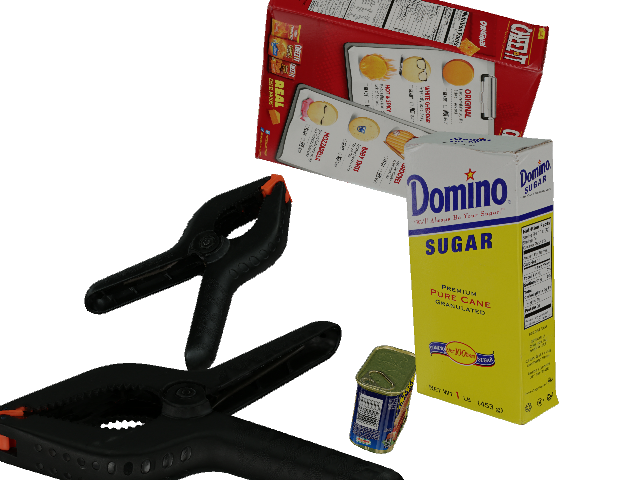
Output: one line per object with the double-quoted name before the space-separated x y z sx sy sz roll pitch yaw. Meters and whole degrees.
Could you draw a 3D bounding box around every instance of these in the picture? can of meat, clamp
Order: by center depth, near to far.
"clamp" -0.068 0.091 0.577 0.210 0.036 0.164 0 24 -5
"clamp" -0.089 0.014 0.781 0.120 0.171 0.039 21 -35 23
"can of meat" 0.072 0.181 1.215 0.057 0.084 0.102 15 24 15

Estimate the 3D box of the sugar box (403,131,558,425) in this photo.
"sugar box" 0.102 0.021 0.687 0.048 0.176 0.094 -20 20 -40

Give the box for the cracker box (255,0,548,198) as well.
"cracker box" 0.060 -0.118 0.869 0.214 0.072 0.164 15 -42 5
